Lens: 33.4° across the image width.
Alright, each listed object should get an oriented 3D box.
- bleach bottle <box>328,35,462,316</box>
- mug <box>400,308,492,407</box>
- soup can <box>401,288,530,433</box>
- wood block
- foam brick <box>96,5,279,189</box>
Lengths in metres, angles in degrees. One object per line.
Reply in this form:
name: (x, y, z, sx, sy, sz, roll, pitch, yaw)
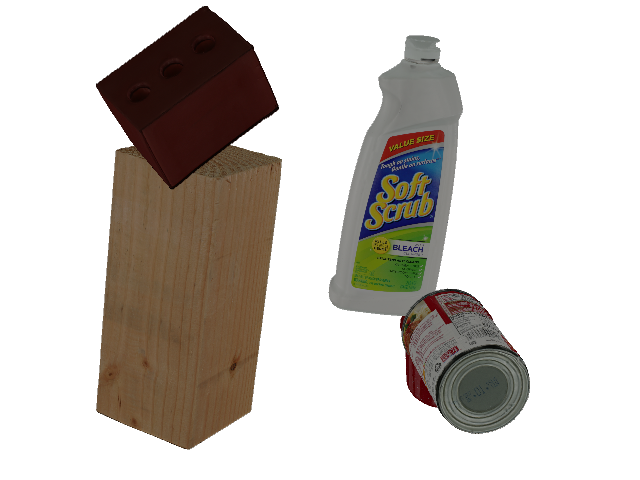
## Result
bleach bottle: (0.069, -0.059, 0.964, 0.102, 0.251, 0.068, 6, 20, 1)
mug: (0.135, 0.110, 1.091, 0.093, 0.081, 0.117, 19, 40, 30)
soup can: (0.103, 0.084, 0.765, 0.068, 0.068, 0.102, 0, 20, -10)
wood block: (-0.098, 0.035, 0.795, 0.090, 0.206, 0.090, 17, 20, 26)
foam brick: (-0.073, -0.079, 0.587, 0.053, 0.078, 0.051, 45, -11, 35)
